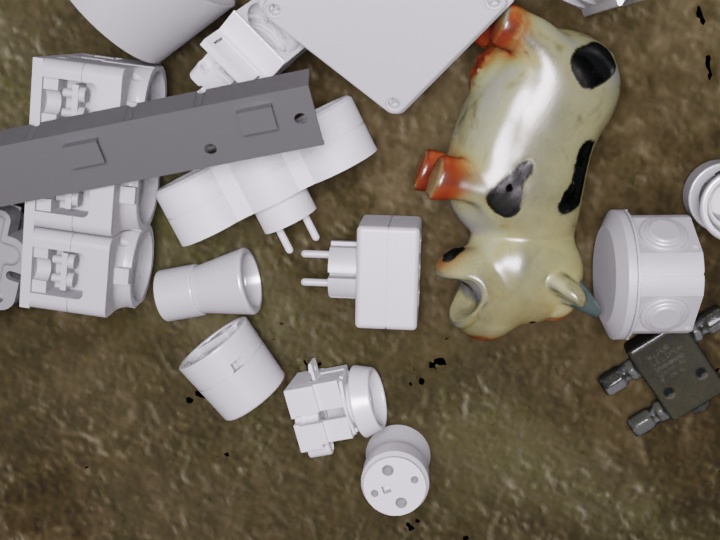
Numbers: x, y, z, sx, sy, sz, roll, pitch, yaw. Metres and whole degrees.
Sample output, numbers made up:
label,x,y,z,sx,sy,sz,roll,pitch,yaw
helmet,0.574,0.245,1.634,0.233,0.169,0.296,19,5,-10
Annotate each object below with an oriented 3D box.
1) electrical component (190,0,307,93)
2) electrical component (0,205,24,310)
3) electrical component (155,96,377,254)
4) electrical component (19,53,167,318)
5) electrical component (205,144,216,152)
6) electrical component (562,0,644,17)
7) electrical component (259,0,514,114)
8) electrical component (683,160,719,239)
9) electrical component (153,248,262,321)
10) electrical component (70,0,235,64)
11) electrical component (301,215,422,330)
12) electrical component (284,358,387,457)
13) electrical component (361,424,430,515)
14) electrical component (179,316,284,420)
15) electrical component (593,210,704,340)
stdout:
label,x,y,z,sx,sy,sz,roll,pitch,yaw
electrical component,-0.067,-0.130,0.655,0.042,0.081,0.064,45,131,-5
electrical component,-0.237,-0.009,0.703,0.058,0.057,0.078,17,104,0
electrical component,-0.052,-0.047,0.680,0.138,0.052,0.073,-26,102,5
electrical component,-0.162,-0.055,0.670,0.062,0.089,0.150,8,103,3
electrical component,-0.098,-0.090,0.672,0.035,0.061,0.035,1,103,4
electrical component,0.131,-0.183,0.602,0.079,0.121,0.063,26,101,-2
electrical component,0.017,-0.164,0.622,0.109,0.056,0.109,36,128,-16
electrical component,0.225,-0.043,0.660,0.045,0.055,0.045,1,103,4
electrical component,-0.102,0.012,0.707,0.065,0.044,0.044,-10,102,12
electrical component,-0.131,-0.173,0.638,0.064,0.099,0.099,-39,97,17
electrical component,0.000,0.000,0.692,0.077,0.047,0.065,2,103,4
electrical component,-0.014,0.090,0.715,0.055,0.048,0.066,-12,102,15
electrical component,0.024,0.133,0.717,0.045,0.055,0.045,1,102,4
electrical component,-0.083,0.066,0.711,0.055,0.055,0.047,-34,102,11
electrical component,0.176,0.003,0.663,0.051,0.080,0.080,-1,103,-1
